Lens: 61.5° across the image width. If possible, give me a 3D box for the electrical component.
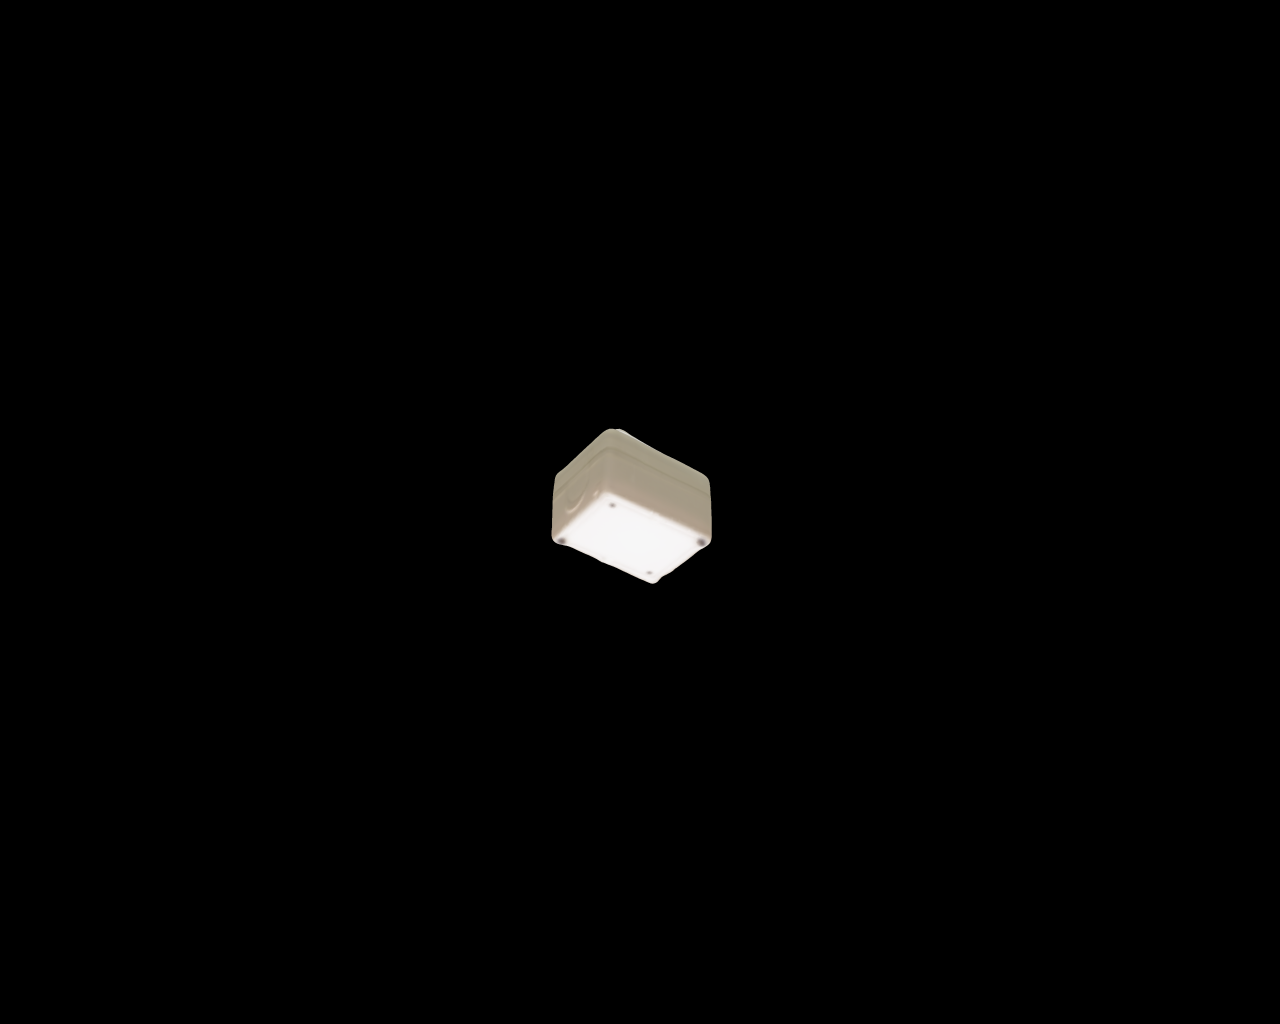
[{"bbox_3d":[0.001,-0.003,0.650,0.096,0.061,0.061,25,-45,-28],"label":"electrical component"}]
